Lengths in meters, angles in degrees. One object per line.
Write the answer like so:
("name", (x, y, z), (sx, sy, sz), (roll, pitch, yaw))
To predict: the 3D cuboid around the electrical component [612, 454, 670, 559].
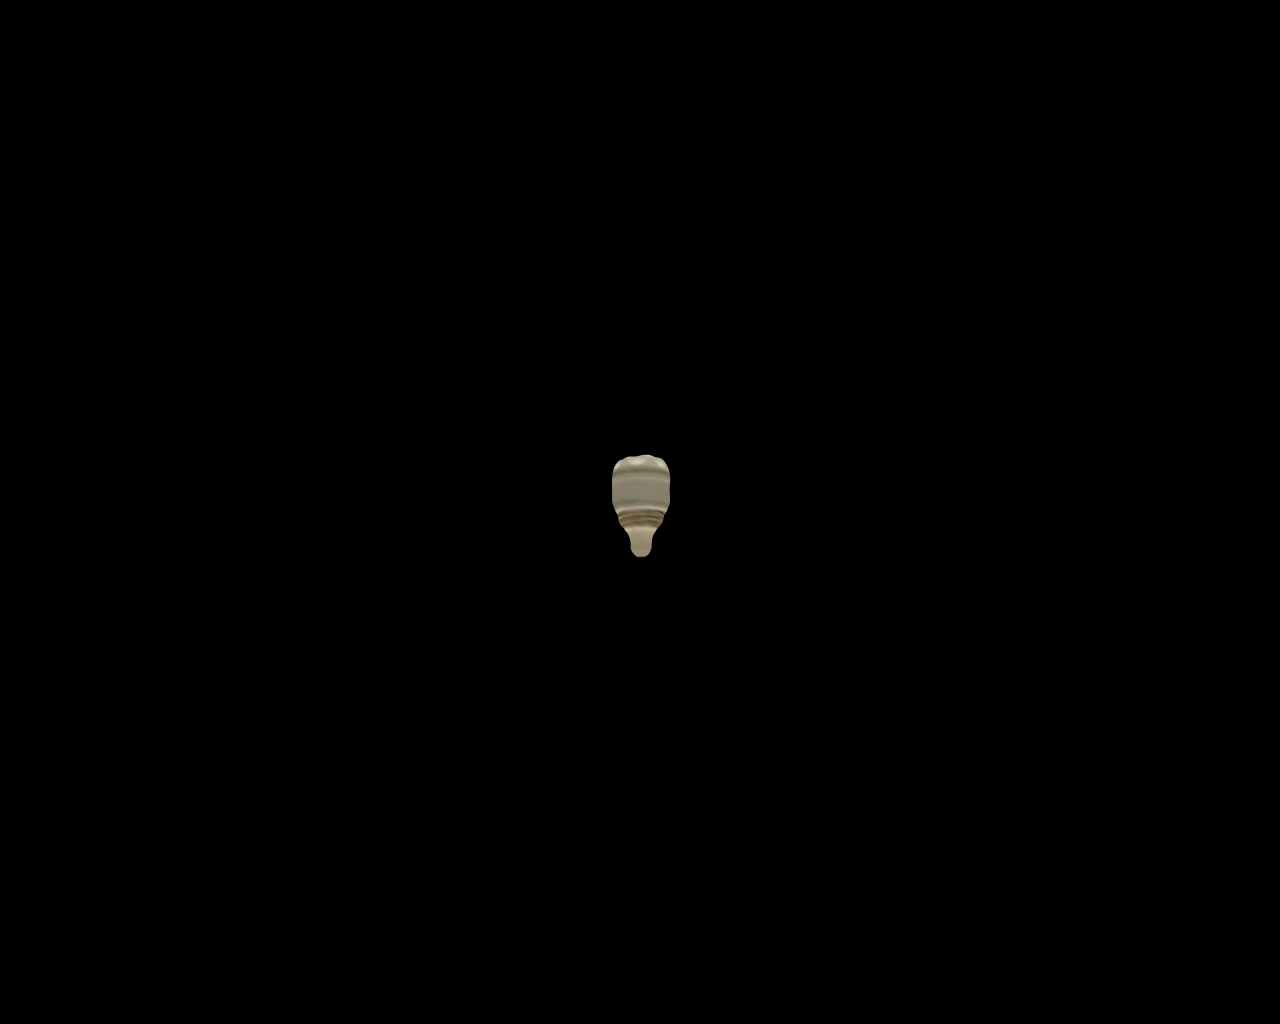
("electrical component", (0.001, -0.003, 0.650), (0.035, 0.061, 0.035), (0, -10, 0))
